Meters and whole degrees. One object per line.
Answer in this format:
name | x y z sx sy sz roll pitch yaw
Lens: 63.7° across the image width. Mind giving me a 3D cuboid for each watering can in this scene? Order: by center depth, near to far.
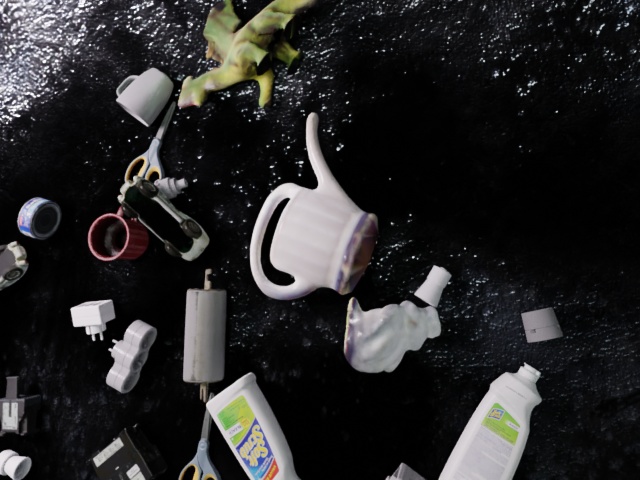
watering can | 0.003 -0.047 0.931 0.225 0.103 0.348 21 88 15

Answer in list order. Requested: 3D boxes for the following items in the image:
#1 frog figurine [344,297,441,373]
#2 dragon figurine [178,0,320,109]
frog figurine | 0.122 0.165 0.870 0.159 0.125 0.134 6 118 7
dragon figurine | -0.142 -0.420 1.028 0.245 0.121 0.410 34 91 24
